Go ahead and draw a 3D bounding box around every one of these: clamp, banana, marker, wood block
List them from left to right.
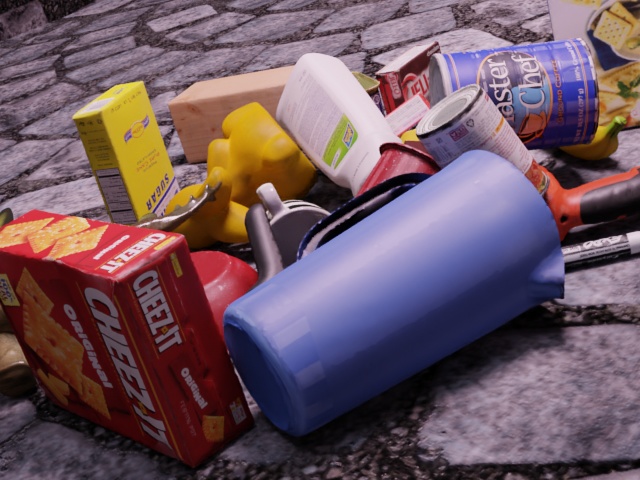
[{"bbox_3d":[-0.081,-0.168,1.403,0.206,0.090,0.090,-6,25,25],"label":"wood block"},{"bbox_3d":[-0.031,0.042,0.880,0.120,0.039,0.171,23,49,8],"label":"clamp"},{"bbox_3d":[0.253,-0.131,1.105,0.037,0.070,0.198,-4,30,-26],"label":"banana"},{"bbox_3d":[0.236,0.007,0.880,0.121,0.020,0.020,-13,23,9],"label":"marker"}]

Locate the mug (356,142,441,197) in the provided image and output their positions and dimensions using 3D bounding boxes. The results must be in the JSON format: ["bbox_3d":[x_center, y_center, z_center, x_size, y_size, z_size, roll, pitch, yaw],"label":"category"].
[{"bbox_3d":[0.082,-0.026,0.950,0.117,0.093,0.081,18,71,46],"label":"mug"}]

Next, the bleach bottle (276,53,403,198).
[{"bbox_3d":[0.029,-0.100,1.117,0.068,0.103,0.251,7,31,-27],"label":"bleach bottle"}]

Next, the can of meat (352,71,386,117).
[{"bbox_3d":[0.043,-0.149,1.283,0.057,0.084,0.102,-22,23,-11],"label":"can of meat"}]

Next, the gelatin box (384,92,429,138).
[{"bbox_3d":[0.081,-0.124,1.206,0.089,0.030,0.073,-37,-3,-9],"label":"gelatin box"}]

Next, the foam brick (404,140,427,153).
[{"bbox_3d":[0.112,-0.064,1.068,0.053,0.051,0.078,1,23,-5],"label":"foam brick"}]

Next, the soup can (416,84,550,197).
[{"bbox_3d":[0.135,-0.070,0.887,0.068,0.102,0.068,-36,17,12],"label":"soup can"}]

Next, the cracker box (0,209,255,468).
[{"bbox_3d":[-0.164,0.070,0.823,0.072,0.164,0.214,-35,29,-33],"label":"cracker box"}]

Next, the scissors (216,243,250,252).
[{"bbox_3d":[-0.007,0.001,1.062,0.202,0.016,0.096,-16,23,2],"label":"scissors"}]

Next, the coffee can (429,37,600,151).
[{"bbox_3d":[0.181,-0.133,1.013,0.140,0.103,0.103,-7,23,-2],"label":"coffee can"}]

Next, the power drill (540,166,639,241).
[{"bbox_3d":[0.272,-0.056,0.952,0.188,0.057,0.184,-13,20,10],"label":"power drill"}]

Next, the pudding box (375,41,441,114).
[{"bbox_3d":[0.117,-0.181,1.298,0.039,0.090,0.113,-2,26,33],"label":"pudding box"}]

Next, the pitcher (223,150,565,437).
[{"bbox_3d":[0.047,0.037,0.804,0.242,0.145,0.149,-29,0,-20],"label":"pitcher"}]

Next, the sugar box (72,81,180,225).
[{"bbox_3d":[-0.200,-0.072,1.154,0.048,0.176,0.093,-7,25,27],"label":"sugar box"}]

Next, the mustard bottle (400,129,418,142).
[{"bbox_3d":[0.143,-0.114,1.166,0.191,0.058,0.096,-33,19,-34],"label":"mustard bottle"}]

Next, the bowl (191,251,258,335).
[{"bbox_3d":[-0.117,0.055,0.965,0.162,0.055,0.162,-14,23,6],"label":"bowl"}]
